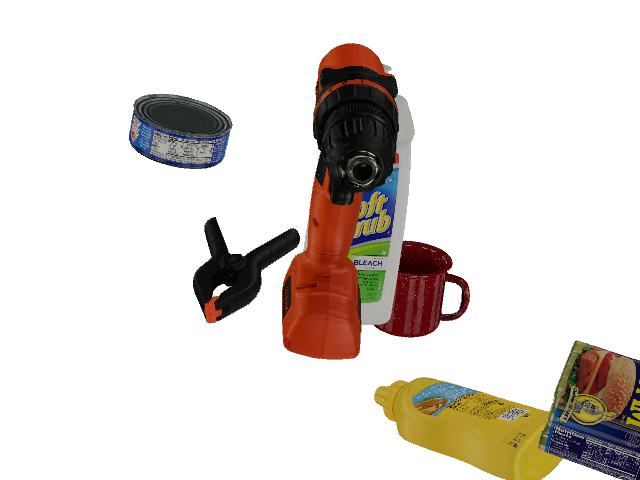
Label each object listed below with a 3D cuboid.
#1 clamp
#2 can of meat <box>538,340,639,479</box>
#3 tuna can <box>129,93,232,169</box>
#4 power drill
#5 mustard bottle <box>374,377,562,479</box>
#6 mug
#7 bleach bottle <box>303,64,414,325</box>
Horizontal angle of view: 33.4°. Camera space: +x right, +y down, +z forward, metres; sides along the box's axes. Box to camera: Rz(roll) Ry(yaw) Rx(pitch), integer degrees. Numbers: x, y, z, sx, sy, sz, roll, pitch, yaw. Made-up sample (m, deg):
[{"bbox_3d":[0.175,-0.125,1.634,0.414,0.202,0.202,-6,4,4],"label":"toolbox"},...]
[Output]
[{"bbox_3d":[-0.091,0.032,1.257,0.120,0.039,0.171,-2,41,10],"label":"clamp"},{"bbox_3d":[0.220,0.129,0.808,0.084,0.057,0.102,17,40,18],"label":"can of meat"},{"bbox_3d":[-0.121,-0.094,0.921,0.086,0.034,0.086,13,26,-6],"label":"tuna can"},{"bbox_3d":[0.014,-0.019,0.694,0.057,0.188,0.184,9,27,-3],"label":"power drill"},{"bbox_3d":[0.130,0.171,1.010,0.192,0.058,0.096,13,21,40],"label":"mustard bottle"},{"bbox_3d":[0.109,0.058,1.193,0.117,0.081,0.093,10,24,13],"label":"mug"},{"bbox_3d":[0.033,-0.044,1.023,0.102,0.251,0.068,3,22,-4],"label":"bleach bottle"}]
